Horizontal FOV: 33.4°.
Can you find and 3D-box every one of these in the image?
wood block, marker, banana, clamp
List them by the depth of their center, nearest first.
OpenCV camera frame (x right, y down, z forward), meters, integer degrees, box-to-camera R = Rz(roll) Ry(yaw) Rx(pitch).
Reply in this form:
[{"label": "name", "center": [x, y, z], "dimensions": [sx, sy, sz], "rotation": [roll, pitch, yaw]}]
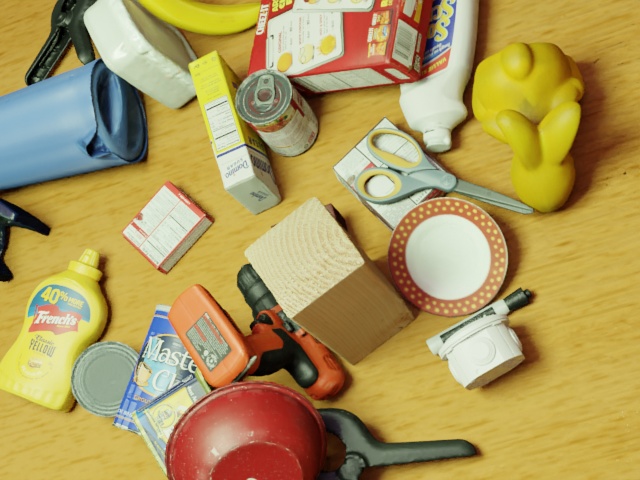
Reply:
[{"label": "wood block", "center": [0.015, 0.047, 1.091], "dimensions": [0.091, 0.206, 0.090], "rotation": [-38, 64, 3]}, {"label": "clamp", "center": [0.044, 0.228, 1.093], "dimensions": [0.210, 0.036, 0.164], "rotation": [36, 83, 10]}, {"label": "marker", "center": [0.169, 0.085, 1.128], "dimensions": [0.121, 0.020, 0.020], "rotation": [-30, 65, 7]}, {"label": "banana", "center": [-0.148, -0.286, 1.306], "dimensions": [0.037, 0.197, 0.070], "rotation": [53, 134, 48]}, {"label": "clamp", "center": [-0.322, -0.279, 1.402], "dimensions": [0.120, 0.039, 0.171], "rotation": [0, 67, 33]}]

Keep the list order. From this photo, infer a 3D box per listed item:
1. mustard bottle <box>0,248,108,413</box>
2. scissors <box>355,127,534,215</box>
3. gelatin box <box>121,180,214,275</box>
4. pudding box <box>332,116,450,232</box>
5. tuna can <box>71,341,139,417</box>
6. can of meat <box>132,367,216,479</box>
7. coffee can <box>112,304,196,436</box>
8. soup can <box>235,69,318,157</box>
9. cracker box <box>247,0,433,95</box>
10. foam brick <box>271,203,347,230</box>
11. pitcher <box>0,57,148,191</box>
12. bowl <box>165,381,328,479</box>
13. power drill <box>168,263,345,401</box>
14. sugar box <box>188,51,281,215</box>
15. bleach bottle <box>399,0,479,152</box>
[{"label": "mustard bottle", "center": [-0.306, 0.101, 1.268], "dimensions": [0.096, 0.058, 0.191], "rotation": [18, 78, 16]}, {"label": "scissors", "center": [0.121, -0.050, 1.154], "dimensions": [0.202, 0.016, 0.096], "rotation": [37, 87, 22]}, {"label": "gelatin box", "center": [-0.184, -0.015, 1.281], "dimensions": [0.073, 0.030, 0.089], "rotation": [41, 89, 25]}, {"label": "pudding box", "center": [0.082, -0.071, 1.203], "dimensions": [0.090, 0.039, 0.114], "rotation": [-44, 66, -1]}, {"label": "tuna can", "center": [-0.240, 0.159, 1.220], "dimensions": [0.086, 0.034, 0.086], "rotation": [1, 81, -6]}, {"label": "can of meat", "center": [-0.129, 0.193, 1.079], "dimensions": [0.084, 0.057, 0.102], "rotation": [-33, 77, -2]}, {"label": "coffee can", "center": [-0.155, 0.153, 1.172], "dimensions": [0.103, 0.102, 0.140], "rotation": [14, 77, 23]}, {"label": "soup can", "center": [-0.048, -0.145, 1.237], "dimensions": [0.069, 0.102, 0.068], "rotation": [-6, 70, 17]}, {"label": "cracker box", "center": [0.026, -0.257, 1.229], "dimensions": [0.214, 0.072, 0.164], "rotation": [0, 75, 41]}, {"label": "foam brick", "center": [-0.008, 0.001, 1.202], "dimensions": [0.078, 0.051, 0.053], "rotation": [-20, 65, 13]}, {"label": "pitcher", "center": [-0.346, -0.139, 1.337], "dimensions": [0.243, 0.149, 0.145], "rotation": [-13, 83, 18]}, {"label": "bowl", "center": [-0.066, 0.218, 1.022], "dimensions": [0.162, 0.162, 0.055], "rotation": [-37, 25, 4]}, {"label": "power drill", "center": [-0.071, 0.090, 1.121], "dimensions": [0.057, 0.187, 0.184], "rotation": [-49, 62, 20]}, {"label": "sugar box", "center": [-0.099, -0.126, 1.255], "dimensions": [0.048, 0.093, 0.176], "rotation": [-25, 66, 10]}, {"label": "bleach bottle", "center": [0.139, -0.223, 1.221], "dimensions": [0.103, 0.068, 0.251], "rotation": [-7, 72, 22]}]
